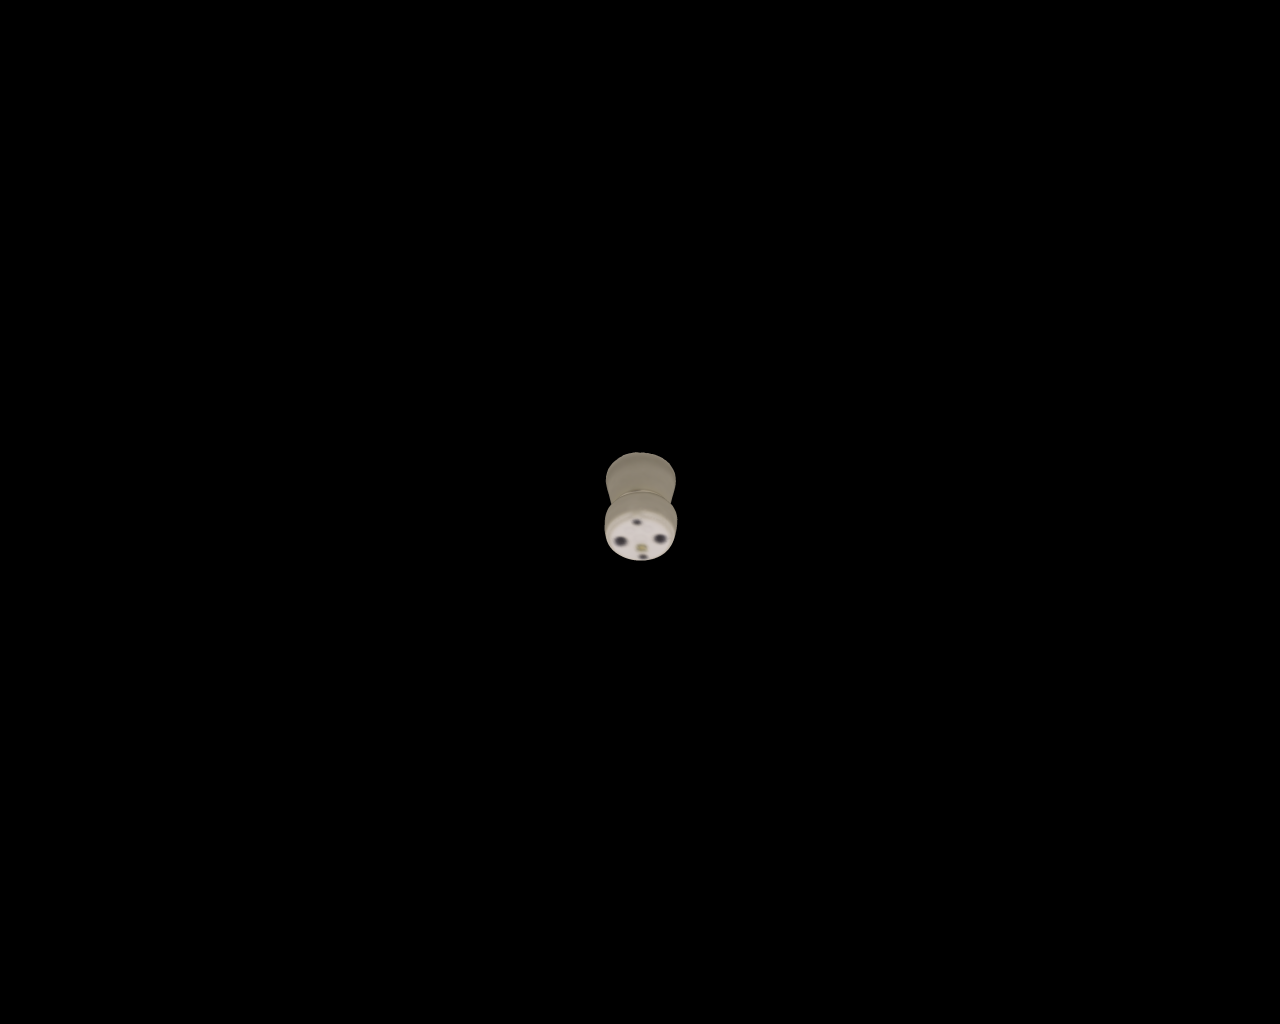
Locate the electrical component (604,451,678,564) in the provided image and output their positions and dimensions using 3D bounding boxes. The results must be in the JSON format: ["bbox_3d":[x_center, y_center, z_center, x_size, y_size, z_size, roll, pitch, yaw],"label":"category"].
[{"bbox_3d":[0.001,-0.003,0.650,0.045,0.044,0.055,0,44,0],"label":"electrical component"}]
